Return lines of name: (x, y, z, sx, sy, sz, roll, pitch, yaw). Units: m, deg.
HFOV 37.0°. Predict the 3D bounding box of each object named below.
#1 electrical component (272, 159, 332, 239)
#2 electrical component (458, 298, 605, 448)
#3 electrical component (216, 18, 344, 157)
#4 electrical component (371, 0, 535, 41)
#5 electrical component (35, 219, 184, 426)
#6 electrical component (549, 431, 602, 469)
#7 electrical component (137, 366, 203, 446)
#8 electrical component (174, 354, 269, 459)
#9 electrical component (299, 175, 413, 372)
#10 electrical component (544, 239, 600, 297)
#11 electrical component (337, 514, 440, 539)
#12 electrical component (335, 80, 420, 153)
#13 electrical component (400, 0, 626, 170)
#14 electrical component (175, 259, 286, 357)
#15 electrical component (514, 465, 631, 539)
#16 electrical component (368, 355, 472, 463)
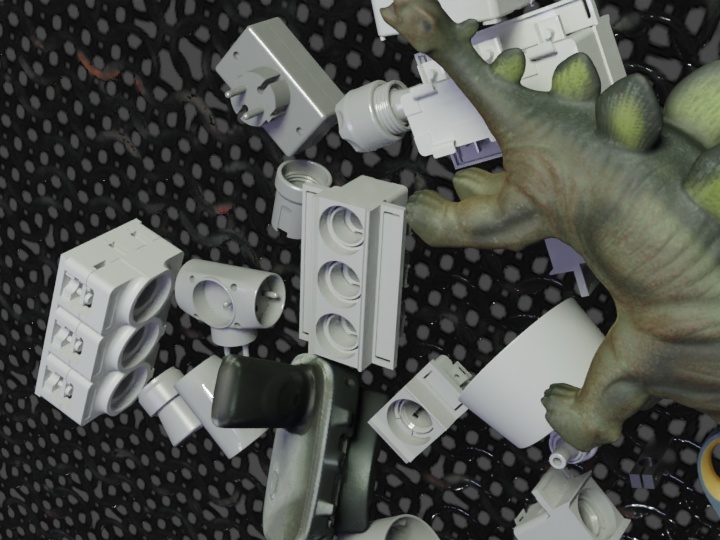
electrical component: (-0.044, -0.051, 0.779, 0.040, 0.040, 0.046, 30, 131, 18)
electrical component: (0.114, 0.065, 0.693, 0.064, 0.099, 0.099, 44, 128, 1)
electrical component: (-0.063, -0.121, 0.735, 0.083, 0.076, 0.047, 50, 128, 3)
electrical component: (0.047, -0.178, 0.648, 0.096, 0.062, 0.061, -1, 111, 33)
electrical component: (-0.206, 0.046, 0.894, 0.062, 0.089, 0.150, 32, 125, 17)
electrical component: (0.143, 0.113, 0.719, 0.035, 0.061, 0.035, 13, 118, 27)
electrical component: (-0.159, 0.117, 0.924, 0.055, 0.045, 0.045, 51, 128, 3)
electrical component: (-0.104, 0.104, 0.884, 0.077, 0.044, 0.079, 52, 128, 2)
electrical component: (0.000, 0.000, 0.758, 0.079, 0.063, 0.121, 16, 119, 26)
electrical component: (0.146, -0.030, 0.665, 0.064, 0.042, 0.081, -12, 105, 32)
electrical component: (0.026, 0.239, 0.832, 0.064, 0.099, 0.099, -27, 95, 32)
electrical component: (0.018, -0.105, 0.712, 0.062, 0.043, 0.043, -16, 102, 35)
electrical component: (0.091, -0.109, 0.650, 0.121, 0.063, 0.078, -13, 104, 36)
electrical component: (-0.101, 0.035, 0.850, 0.077, 0.044, 0.079, 10, 116, 29)
electrical component: (0.148, 0.181, 0.760, 0.081, 0.042, 0.064, 52, 130, 2)
electrical component: (0.049, 0.097, 0.771, 0.042, 0.064, 0.081, 47, 127, 7)
